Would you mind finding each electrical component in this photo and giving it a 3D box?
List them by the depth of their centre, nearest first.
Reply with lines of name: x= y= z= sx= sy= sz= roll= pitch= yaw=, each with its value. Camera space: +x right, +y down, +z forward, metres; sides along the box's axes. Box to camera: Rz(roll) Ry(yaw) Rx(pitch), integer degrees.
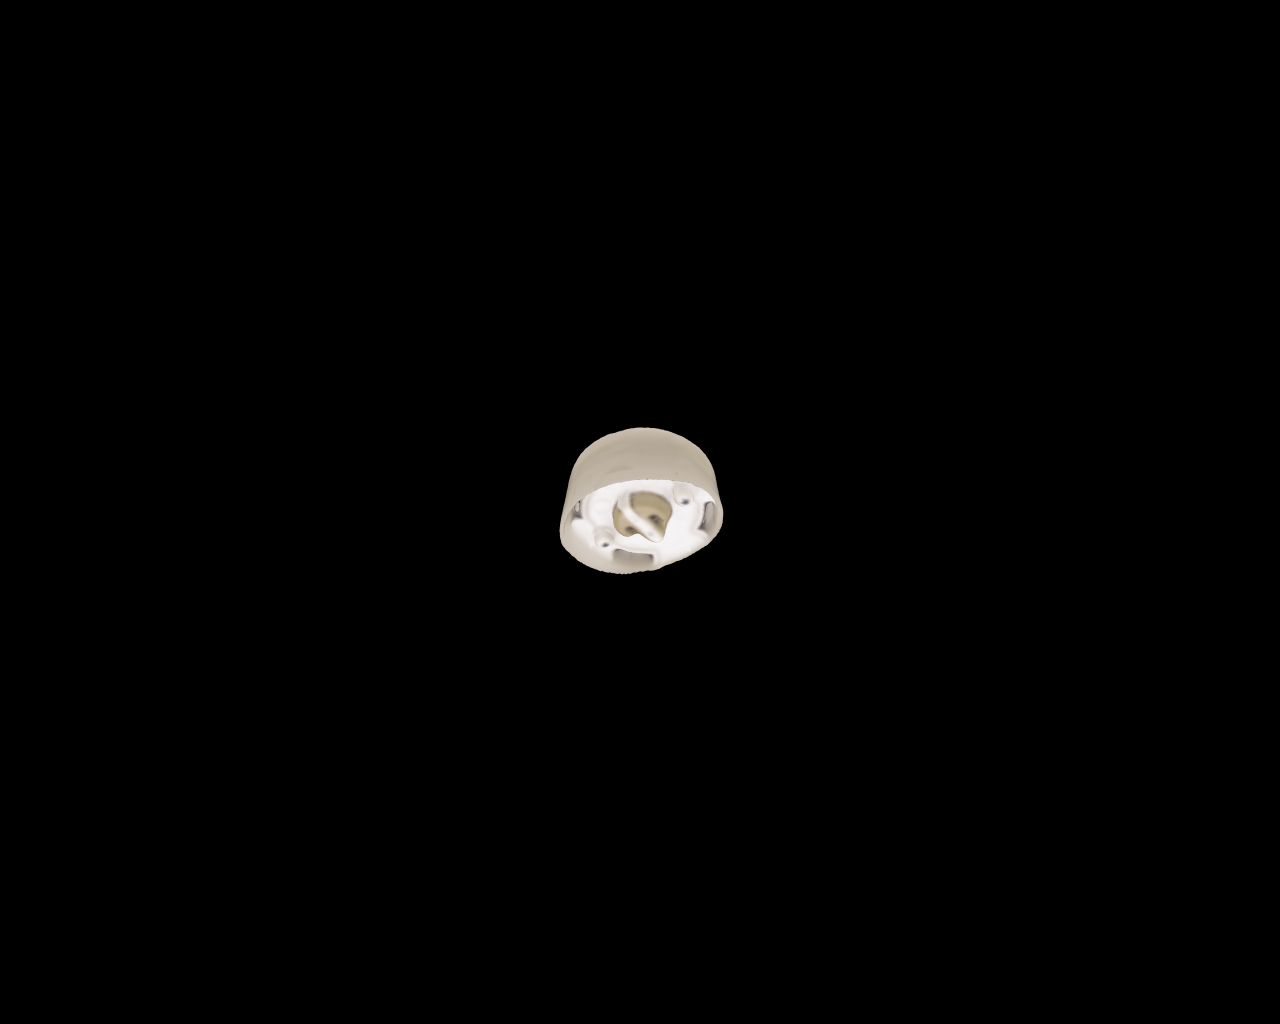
electrical component: x=0.001 y=-0.003 z=0.650 sx=0.099 sy=0.099 sz=0.064 roll=0 pitch=44 yaw=0
